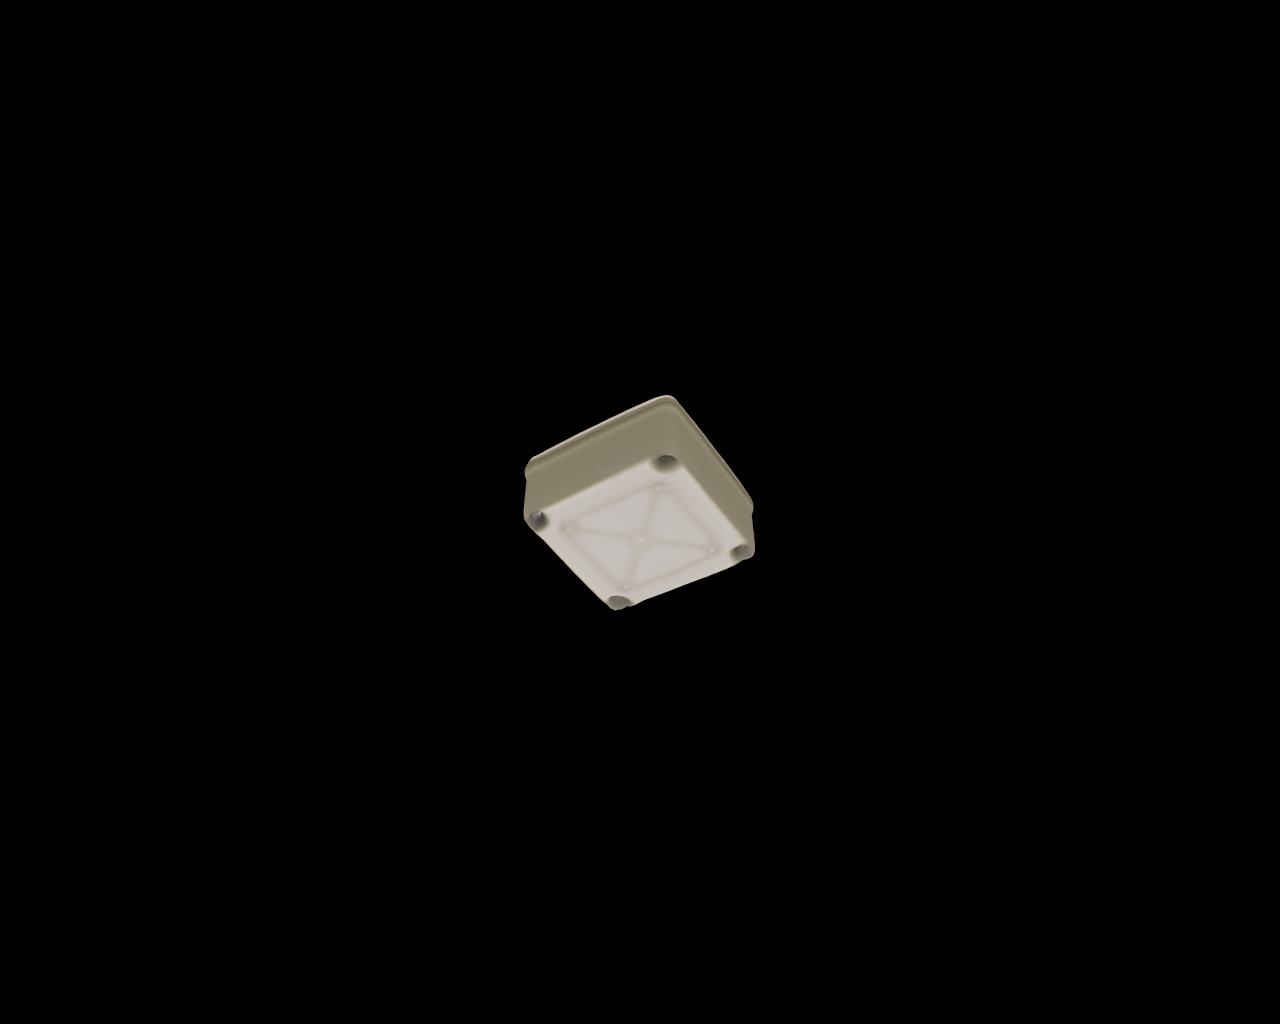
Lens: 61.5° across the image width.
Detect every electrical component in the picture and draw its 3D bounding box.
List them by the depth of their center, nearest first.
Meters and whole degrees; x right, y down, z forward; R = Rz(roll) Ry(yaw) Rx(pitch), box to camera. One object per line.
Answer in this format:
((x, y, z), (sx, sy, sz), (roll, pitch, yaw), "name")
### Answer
((0.001, -0.003, 0.650), (0.108, 0.056, 0.108), (-24, -50, 22), "electrical component")
